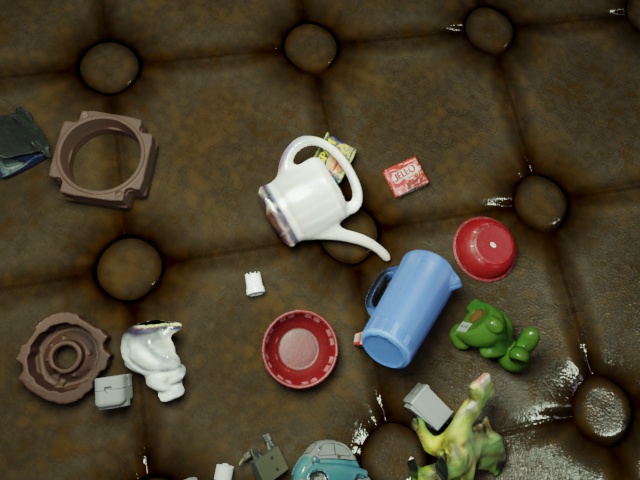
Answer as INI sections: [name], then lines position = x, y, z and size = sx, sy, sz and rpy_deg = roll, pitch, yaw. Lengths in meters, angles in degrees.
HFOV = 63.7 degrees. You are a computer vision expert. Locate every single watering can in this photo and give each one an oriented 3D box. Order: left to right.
[watering can]
position = 0.004, -0.058, 1.159
size = 0.225, 0.104, 0.345
rpy_deg = -30, 98, -4

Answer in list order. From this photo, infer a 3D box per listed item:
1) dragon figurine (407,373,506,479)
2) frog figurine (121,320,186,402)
[dragon figurine]
position = 0.299, 0.469, 1.041
size = 0.243, 0.122, 0.409
rpy_deg = -1, 95, -30
[frog figurine]
position = -0.336, 0.247, 1.039
size = 0.137, 0.122, 0.160
rpy_deg = -5, 85, 26
